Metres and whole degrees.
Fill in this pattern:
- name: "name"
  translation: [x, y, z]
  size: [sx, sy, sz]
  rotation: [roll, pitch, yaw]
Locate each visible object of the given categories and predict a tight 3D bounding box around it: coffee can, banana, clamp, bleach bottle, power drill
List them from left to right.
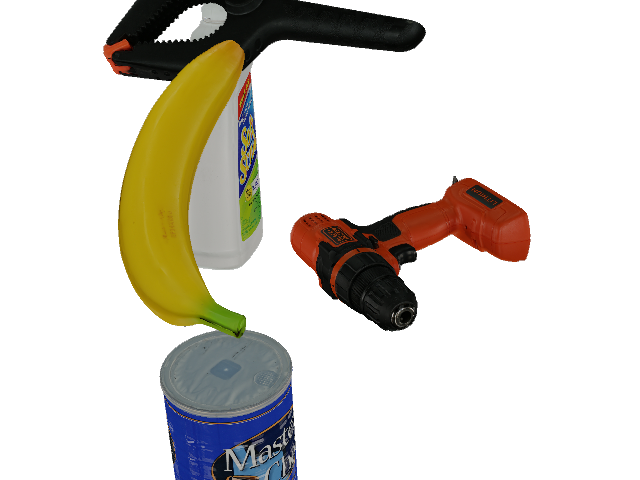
- name: "banana"
  translation: [-0.075, -0.029, 0.586]
  size: [0.069, 0.198, 0.037]
  rotation: [-2, -31, -3]
- name: "bleach bottle"
  translation: [-0.096, -0.105, 1.023]
  size: [0.068, 0.251, 0.102]
  rotation: [6, 26, 13]
- name: "coffee can"
  translation: [-0.071, 0.157, 0.860]
  size: [0.103, 0.140, 0.103]
  rotation: [-2, 32, 1]
- name: "clamp"
  translation: [-0.044, -0.157, 0.727]
  size: [0.210, 0.165, 0.036]
  rotation: [-31, -19, -4]
- name: "power drill"
  translation: [0.087, 0.008, 0.939]
  size: [0.187, 0.057, 0.185]
  rotation: [-15, 30, -22]
